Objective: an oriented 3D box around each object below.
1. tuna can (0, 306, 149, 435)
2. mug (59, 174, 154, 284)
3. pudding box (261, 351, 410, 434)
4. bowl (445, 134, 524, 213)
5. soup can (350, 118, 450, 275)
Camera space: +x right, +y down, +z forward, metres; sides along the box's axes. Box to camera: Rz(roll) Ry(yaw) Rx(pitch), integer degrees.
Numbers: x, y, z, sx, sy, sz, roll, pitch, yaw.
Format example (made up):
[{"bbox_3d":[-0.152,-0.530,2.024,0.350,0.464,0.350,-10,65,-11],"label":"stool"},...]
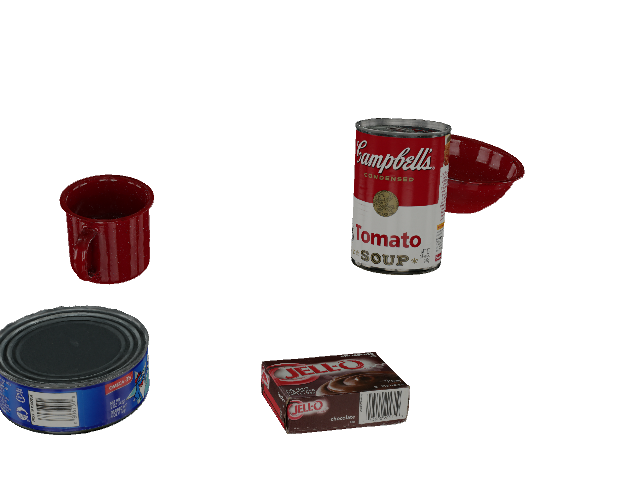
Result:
[{"bbox_3d":[-0.138,0.071,0.592,0.086,0.034,0.086,1,25,-1],"label":"tuna can"},{"bbox_3d":[-0.217,-0.003,1.074,0.093,0.081,0.117,9,33,8],"label":"mug"},{"bbox_3d":[0.011,0.133,0.944,0.113,0.039,0.090,-1,15,-17],"label":"pudding box"},{"bbox_3d":[0.152,-0.075,1.242,0.162,0.055,0.162,8,24,-4],"label":"bowl"},{"bbox_3d":[0.056,-0.033,0.766,0.068,0.102,0.068,2,15,-1],"label":"soup can"}]
